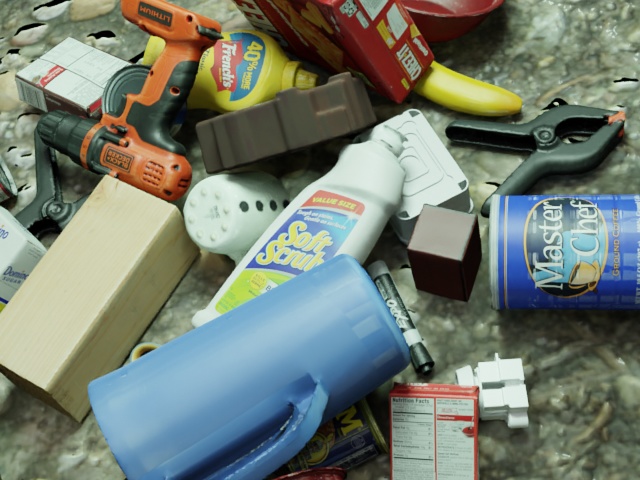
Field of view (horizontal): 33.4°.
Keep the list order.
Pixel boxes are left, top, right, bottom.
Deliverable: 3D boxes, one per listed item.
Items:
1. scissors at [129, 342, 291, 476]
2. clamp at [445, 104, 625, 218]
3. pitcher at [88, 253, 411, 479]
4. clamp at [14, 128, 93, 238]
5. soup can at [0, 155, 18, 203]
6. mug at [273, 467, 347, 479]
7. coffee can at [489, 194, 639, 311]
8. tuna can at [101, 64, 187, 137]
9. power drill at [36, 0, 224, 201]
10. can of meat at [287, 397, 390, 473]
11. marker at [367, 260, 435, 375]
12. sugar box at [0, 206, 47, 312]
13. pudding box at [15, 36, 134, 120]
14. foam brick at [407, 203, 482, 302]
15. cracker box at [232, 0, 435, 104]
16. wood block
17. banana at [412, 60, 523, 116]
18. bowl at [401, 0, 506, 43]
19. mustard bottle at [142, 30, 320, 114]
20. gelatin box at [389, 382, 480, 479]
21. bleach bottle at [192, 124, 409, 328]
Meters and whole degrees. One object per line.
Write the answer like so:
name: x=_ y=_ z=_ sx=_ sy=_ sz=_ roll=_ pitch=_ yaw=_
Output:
scissors: x=-0.121 y=0.174 z=0.968 sx=0.096 sy=0.016 sz=0.202 roll=-40 pitch=60 yaw=-10
clamp: x=0.213 y=-0.081 z=1.026 sx=0.171 sy=0.039 sz=0.120 roll=-11 pitch=60 yaw=6
pitcher: x=-0.050 y=0.119 z=0.854 sx=0.243 sy=0.145 sz=0.149 roll=-31 pitch=73 yaw=-2
clamp: x=-0.256 y=-0.026 z=1.100 sx=0.165 sy=0.036 sz=0.210 roll=11 pitch=63 yaw=15
soup can: x=-0.381 y=-0.054 z=1.125 sx=0.102 sy=0.068 sz=0.068 roll=-27 pitch=59 yaw=-3
mug: x=-0.001 y=0.239 z=0.870 sx=0.117 sy=0.093 sz=0.081 roll=0 pitch=59 yaw=-31
coffee can: x=0.221 y=0.011 z=0.935 sx=0.140 sy=0.103 sz=0.103 roll=0 pitch=61 yaw=12
tuna can: x=-0.183 y=-0.141 z=1.117 sx=0.086 sy=0.033 sz=0.086 roll=3 pitch=99 yaw=17
power drill: x=-0.187 y=-0.151 z=1.066 sx=0.185 sy=0.057 sz=0.188 roll=23 pitch=101 yaw=20
can of meat: x=0.002 y=0.156 z=0.928 sx=0.084 sy=0.057 sz=0.102 roll=-26 pitch=58 yaw=0
marker: x=0.075 y=0.071 z=0.981 sx=0.020 sy=0.020 sz=0.121 roll=-24 pitch=58 yaw=-2
sugar box: x=-0.350 y=0.054 z=1.043 sx=0.176 sy=0.048 sz=0.093 roll=-49 pitch=53 yaw=-4
pudding box: x=-0.264 y=-0.173 z=1.173 sx=0.114 sy=0.039 sz=0.089 roll=26 pitch=52 yaw=23
foam brick: x=0.115 y=0.012 z=0.973 sx=0.051 sy=0.078 sz=0.053 roll=12 pitch=62 yaw=19
cracker box: x=-0.008 y=-0.237 z=1.068 sx=0.214 sy=0.164 sz=0.072 roll=31 pitch=81 yaw=38
wood block: x=-0.215 y=0.055 z=1.014 sx=0.091 sy=0.090 sz=0.206 roll=24 pitch=68 yaw=23
banana: x=0.119 y=-0.177 z=1.103 sx=0.069 sy=0.037 sz=0.198 roll=-39 pitch=60 yaw=-9
bowl: x=0.112 y=-0.254 z=1.119 sx=0.162 sy=0.055 sz=0.162 roll=5 pitch=41 yaw=-5
mustard bottle: x=-0.093 y=-0.178 z=1.137 sx=0.192 sy=0.058 sz=0.096 roll=10 pitch=74 yaw=17
gelatin box: x=0.096 y=0.164 z=0.890 sx=0.073 sy=0.030 sz=0.089 roll=0 pitch=102 yaw=12
bleach bottle: x=-0.006 y=0.001 z=0.975 sx=0.103 sy=0.068 sz=0.251 roll=32 pitch=87 yaw=26
